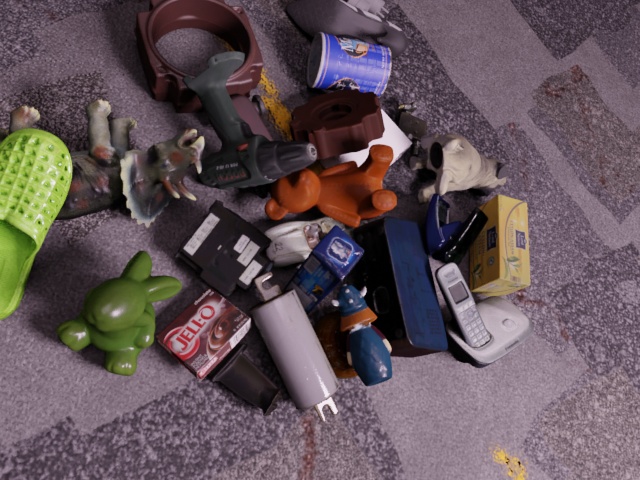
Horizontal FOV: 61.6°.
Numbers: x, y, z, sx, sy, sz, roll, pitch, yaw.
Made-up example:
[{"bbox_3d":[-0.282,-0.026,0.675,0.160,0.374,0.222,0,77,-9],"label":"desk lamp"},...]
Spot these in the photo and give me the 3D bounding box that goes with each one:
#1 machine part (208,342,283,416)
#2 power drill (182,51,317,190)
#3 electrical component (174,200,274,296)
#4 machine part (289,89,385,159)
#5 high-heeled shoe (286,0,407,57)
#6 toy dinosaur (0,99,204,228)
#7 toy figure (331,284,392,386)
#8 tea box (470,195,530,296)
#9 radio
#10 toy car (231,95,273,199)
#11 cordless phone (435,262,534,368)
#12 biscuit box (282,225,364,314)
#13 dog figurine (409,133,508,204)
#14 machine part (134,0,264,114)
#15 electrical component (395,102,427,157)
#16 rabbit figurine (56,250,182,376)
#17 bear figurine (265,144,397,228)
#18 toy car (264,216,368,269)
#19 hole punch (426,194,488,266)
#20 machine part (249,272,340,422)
[{"bbox_3d":[-0.116,0.205,0.812,0.139,0.039,0.084,40,58,12],"label":"machine part"},{"bbox_3d":[-0.121,-0.185,0.849,0.086,0.232,0.207,-35,104,-50],"label":"power drill"},{"bbox_3d":[-0.142,0.020,0.845,0.134,0.058,0.115,39,92,-1],"label":"electrical component"},{"bbox_3d":[0.030,-0.212,0.961,0.179,0.055,0.179,-10,37,7],"label":"machine part"},{"bbox_3d":[0.062,-0.446,1.121,0.249,0.086,0.145,27,26,13],"label":"high-heeled shoe"},{"bbox_3d":[-0.377,-0.096,0.805,0.405,0.131,0.192,-13,80,-14],"label":"toy dinosaur"},{"bbox_3d":[0.062,0.142,0.818,0.064,0.058,0.154,-9,68,-27],"label":"toy figure"},{"bbox_3d":[0.335,0.013,1.010,0.068,0.098,0.169,14,64,-14],"label":"tea box"},{"bbox_3d":[0.133,0.078,0.900,0.131,0.073,0.229,12,61,-49],"label":"radio"},{"bbox_3d":[-0.108,-0.162,0.949,0.089,0.053,0.202,-30,89,-22],"label":"toy car"},{"bbox_3d":[0.273,0.113,0.933,0.146,0.089,0.184,-25,93,-25],"label":"cordless phone"},{"bbox_3d":[0.000,0.052,0.821,0.059,0.202,0.063,42,62,2],"label":"biscuit box"},{"bbox_3d":[0.289,-0.145,1.019,0.191,0.172,0.121,-7,83,-14],"label":"dog figurine"},{"bbox_3d":[-0.216,-0.338,0.964,0.201,0.087,0.201,-14,74,-22],"label":"machine part"},{"bbox_3d":[0.179,-0.225,1.077,0.078,0.045,0.102,23,64,-8],"label":"electrical component"},{"bbox_3d":[-0.264,0.098,0.733,0.121,0.170,0.159,41,64,-1],"label":"rabbit figurine"},{"bbox_3d":[0.011,-0.091,0.878,0.196,0.132,0.120,7,70,-14],"label":"bear figurine"},{"bbox_3d":[-0.002,-0.003,0.924,0.202,0.056,0.073,-13,75,-22],"label":"toy car"},{"bbox_3d":[0.231,-0.017,0.970,0.092,0.142,0.115,31,95,22],"label":"hole punch"},{"bbox_3d":[-0.039,0.164,0.820,0.079,0.079,0.243,-27,92,-25],"label":"machine part"}]
